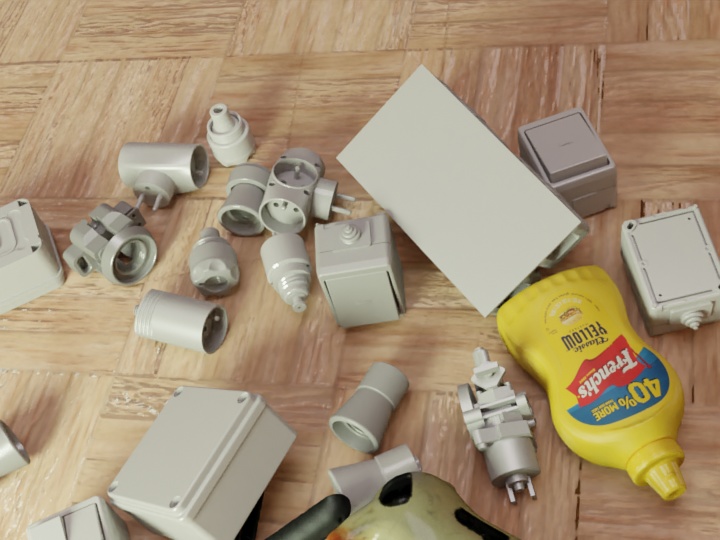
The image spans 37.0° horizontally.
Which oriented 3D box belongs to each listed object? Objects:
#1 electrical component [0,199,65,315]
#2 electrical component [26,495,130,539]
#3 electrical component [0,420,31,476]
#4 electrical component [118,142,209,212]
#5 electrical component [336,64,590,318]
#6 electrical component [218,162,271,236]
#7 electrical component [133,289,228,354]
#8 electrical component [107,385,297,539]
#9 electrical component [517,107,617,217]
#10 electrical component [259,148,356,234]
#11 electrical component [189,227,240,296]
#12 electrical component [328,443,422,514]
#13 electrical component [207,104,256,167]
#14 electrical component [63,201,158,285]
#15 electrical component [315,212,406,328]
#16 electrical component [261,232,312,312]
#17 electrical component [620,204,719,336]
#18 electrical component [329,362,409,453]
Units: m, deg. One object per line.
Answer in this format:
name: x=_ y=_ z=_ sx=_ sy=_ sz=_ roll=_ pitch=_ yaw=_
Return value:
electrical component: x=-0.341 y=-0.004 z=1.002 sx=0.113 sy=0.057 sz=0.078 roll=-25 pitch=52 yaw=-5
electrical component: x=-0.202 y=0.224 z=0.792 sx=0.062 sy=0.061 sz=0.096 roll=-24 pitch=52 yaw=-4
electrical component: x=-0.306 y=0.156 z=0.880 sx=0.055 sy=0.045 sz=0.045 roll=-35 pitch=53 yaw=-12
electrical component: x=-0.195 y=-0.087 z=1.037 sx=0.077 sy=0.043 sz=0.079 roll=3 pitch=55 yaw=17
electrical component: x=0.086 y=-0.064 z=0.888 sx=0.105 sy=0.060 sz=0.186 roll=-46 pitch=71 yaw=14
electrical component: x=-0.104 y=-0.066 z=0.997 sx=0.045 sy=0.045 sz=0.055 roll=1 pitch=54 yaw=15
electrical component: x=-0.160 y=0.043 z=0.930 sx=0.081 sy=0.043 sz=0.043 roll=12 pitch=58 yaw=22
electrical component: x=-0.119 y=0.146 z=0.808 sx=0.109 sy=0.056 sz=0.108 roll=-3 pitch=47 yaw=49
electrical component: x=0.178 y=-0.097 z=0.938 sx=0.062 sy=0.061 sz=0.096 roll=-19 pitch=52 yaw=0
electrical component: x=-0.044 y=-0.068 z=0.981 sx=0.079 sy=0.044 sz=0.077 roll=14 pitch=45 yaw=3
electrical component: x=-0.132 y=-0.010 z=0.963 sx=0.043 sy=0.043 sz=0.062 roll=-16 pitch=50 yaw=2
electrical component: x=0.014 y=0.157 z=0.802 sx=0.065 sy=0.044 sz=0.044 roll=-22 pitch=51 yaw=-9
electrical component: x=-0.128 y=-0.133 z=1.042 sx=0.043 sy=0.062 sz=0.043 roll=-7 pitch=52 yaw=9
electrical component: x=-0.223 y=-0.021 z=0.986 sx=0.057 sy=0.058 sz=0.078 roll=30 pitch=66 yaw=34
electrical component: x=0.000 y=0.000 z=0.888 sx=0.062 sy=0.096 sz=0.061 roll=-9 pitch=55 yaw=7
electrical component: x=-0.061 y=0.003 z=0.936 sx=0.040 sy=0.040 sz=0.078 roll=-19 pitch=52 yaw=0
electrical component: x=0.248 y=0.008 z=0.846 sx=0.062 sy=0.061 sz=0.096 roll=-14 pitch=60 yaw=4
electrical component: x=0.010 y=0.105 z=0.842 sx=0.044 sy=0.044 sz=0.065 roll=18 pitch=55 yaw=25
